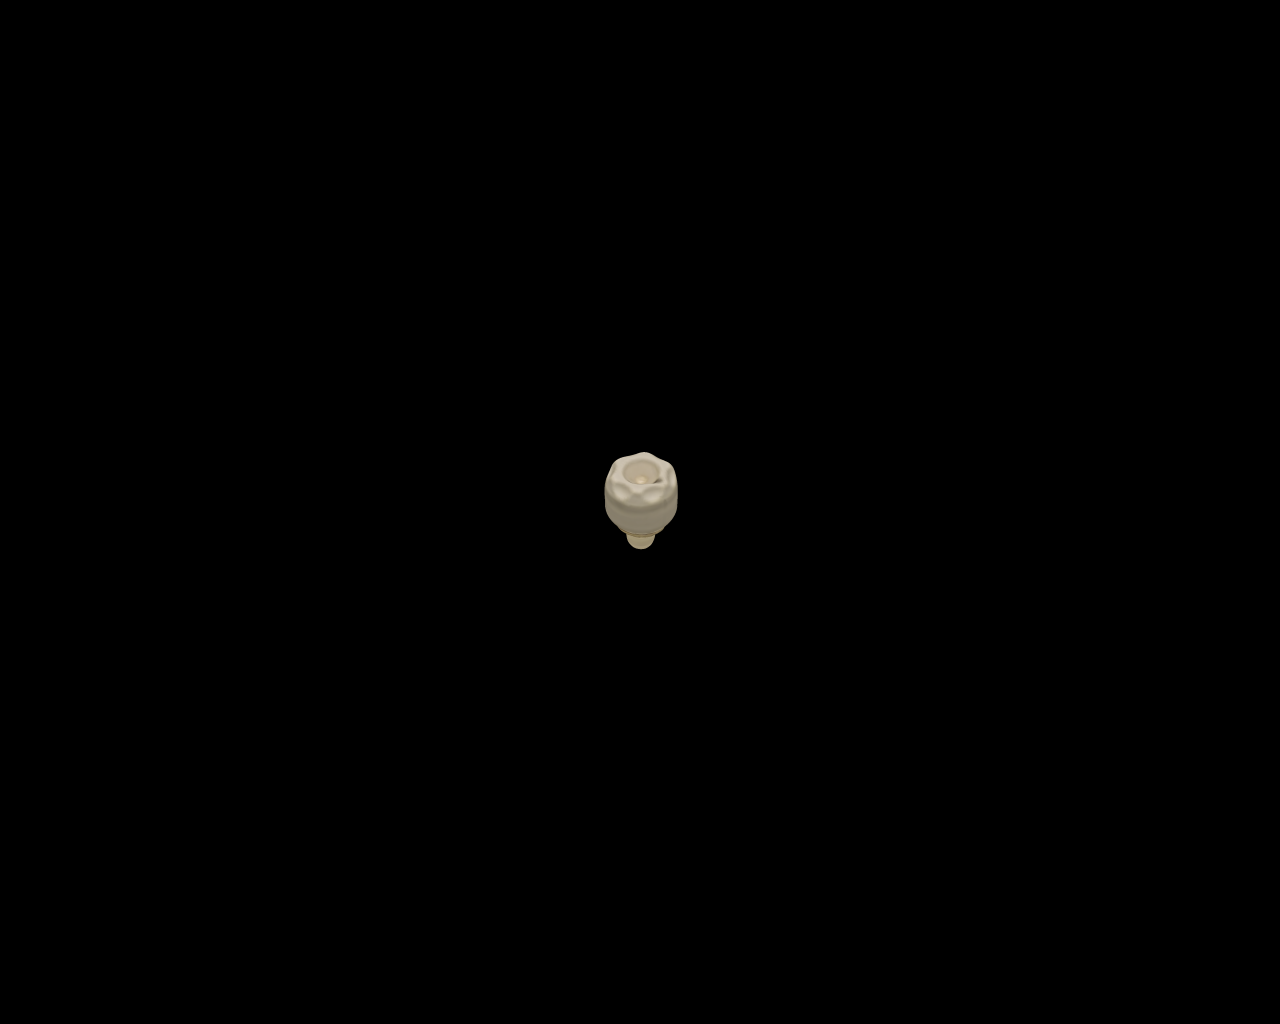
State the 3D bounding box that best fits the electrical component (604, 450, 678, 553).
[{"bbox_3d":[0.001,-0.003,0.650,0.043,0.062,0.043,0,44,0],"label":"electrical component"}]
